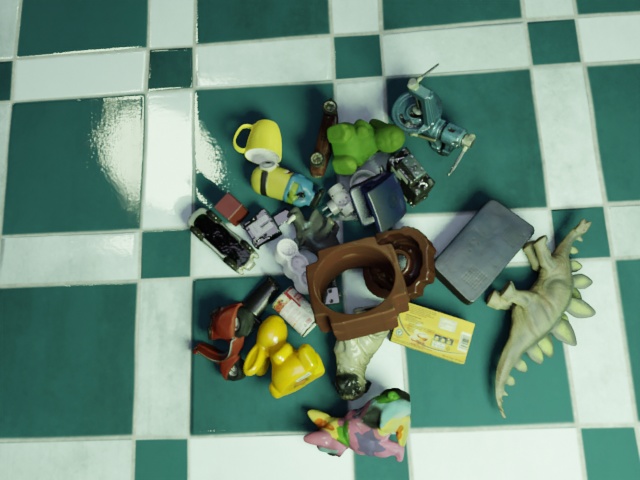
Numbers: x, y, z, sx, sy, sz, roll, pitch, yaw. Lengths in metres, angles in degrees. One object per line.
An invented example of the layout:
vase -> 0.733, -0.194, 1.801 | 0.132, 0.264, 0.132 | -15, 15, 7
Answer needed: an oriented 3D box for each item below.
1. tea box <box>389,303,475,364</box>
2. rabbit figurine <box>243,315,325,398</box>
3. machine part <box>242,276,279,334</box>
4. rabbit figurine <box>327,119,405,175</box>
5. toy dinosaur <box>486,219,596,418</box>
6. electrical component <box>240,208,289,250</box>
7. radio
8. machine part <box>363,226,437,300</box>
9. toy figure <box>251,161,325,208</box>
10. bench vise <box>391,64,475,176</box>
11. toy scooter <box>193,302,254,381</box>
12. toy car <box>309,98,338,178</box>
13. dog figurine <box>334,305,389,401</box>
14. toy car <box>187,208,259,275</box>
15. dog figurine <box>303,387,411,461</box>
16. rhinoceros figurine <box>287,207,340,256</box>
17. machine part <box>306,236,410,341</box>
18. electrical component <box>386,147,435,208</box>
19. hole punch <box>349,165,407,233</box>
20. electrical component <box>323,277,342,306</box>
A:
tea box -> 0.251, 0.209, 1.215 | 0.170, 0.068, 0.098 | 19, 80, 9
rabbit figurine -> -0.091, 0.258, 1.220 | 0.162, 0.121, 0.173 | -34, 68, 8
machine part -> -0.147, 0.149, 1.271 | 0.084, 0.039, 0.139 | 36, 90, 19
rabbit figurine -> 0.122, -0.228, 1.272 | 0.170, 0.159, 0.121 | -3, 107, 21
toy dinosaur -> 0.483, 0.158, 1.194 | 0.199, 0.105, 0.471 | 35, 87, 7
electrical component -> -0.124, -0.037, 1.305 | 0.119, 0.047, 0.075 | -31, 78, -1
radio -> 0.371, 0.026, 1.244 | 0.131, 0.073, 0.229 | 41, 83, 11
machine part -> 0.181, 0.056, 1.227 | 0.179, 0.056, 0.179 | -11, 68, 30
toy figure -> -0.082, -0.129, 1.305 | 0.180, 0.082, 0.089 | 27, 82, 6
bench vise -> 0.252, -0.287, 1.243 | 0.129, 0.240, 0.224 | -46, 63, -2
toy scooter -> -0.227, 0.227, 1.235 | 0.135, 0.075, 0.183 | 9, 96, 18
toy car -> 0.014, -0.248, 1.319 | 0.053, 0.089, 0.202 | 13, 78, 7
dog figurine -> 0.105, 0.252, 1.212 | 0.172, 0.121, 0.190 | -14, 91, 7
toy car -> -0.236, 0.002, 1.302 | 0.202, 0.056, 0.073 | 41, 78, 9
dog figurine -> 0.077, 0.392, 1.147 | 0.219, 0.108, 0.191 | 4, 123, 3
rhinoceros figurine -> -0.003, -0.004, 1.280 | 0.112, 0.073, 0.190 | -38, 82, 10
machine part -> 0.079, 0.103, 1.144 | 0.201, 0.087, 0.201 | -15, 49, 4
electrical component -> 0.210, -0.148, 1.260 | 0.058, 0.134, 0.115 | -37, 79, -6
hole punch -> 0.144, -0.088, 1.234 | 0.116, 0.092, 0.142 | -28, 109, -12
electrical component -> 0.019, 0.134, 1.271 | 0.063, 0.021, 0.094 | -8, 77, 2
